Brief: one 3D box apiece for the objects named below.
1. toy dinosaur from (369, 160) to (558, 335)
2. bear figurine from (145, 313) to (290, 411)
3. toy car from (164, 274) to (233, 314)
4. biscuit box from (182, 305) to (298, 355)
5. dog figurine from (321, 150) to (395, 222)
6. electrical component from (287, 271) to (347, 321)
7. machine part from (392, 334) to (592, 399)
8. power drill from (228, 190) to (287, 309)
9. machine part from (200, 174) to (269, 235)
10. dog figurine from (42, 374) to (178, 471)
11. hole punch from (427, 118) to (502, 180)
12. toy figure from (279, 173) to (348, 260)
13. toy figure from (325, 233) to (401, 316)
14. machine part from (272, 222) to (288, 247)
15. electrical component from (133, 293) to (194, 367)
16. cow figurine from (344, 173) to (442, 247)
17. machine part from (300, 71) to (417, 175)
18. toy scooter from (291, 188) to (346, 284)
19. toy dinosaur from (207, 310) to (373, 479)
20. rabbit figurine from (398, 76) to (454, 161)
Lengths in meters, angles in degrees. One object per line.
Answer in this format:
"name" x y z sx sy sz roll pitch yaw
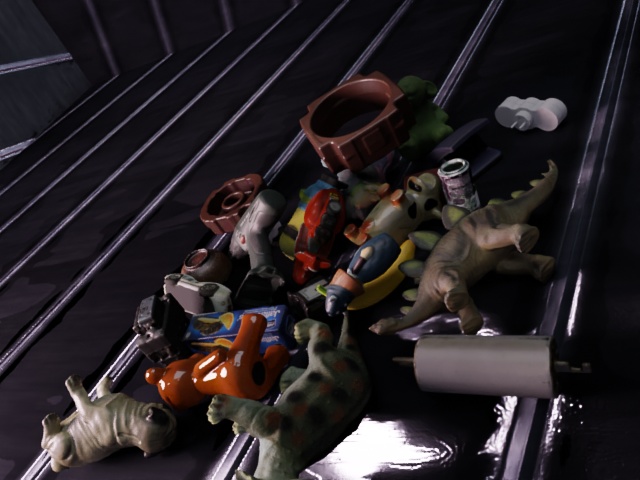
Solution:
"toy dinosaur" 0.254 0.004 0.837 0.471 0.104 0.199 -32 30 -18
"bear figurine" -0.166 0.206 0.860 0.196 0.120 0.132 -12 34 30
"toy car" -0.242 0.113 1.057 0.202 0.073 0.056 9 22 42
"biscuit box" -0.138 0.161 0.939 0.203 0.062 0.059 -11 39 24
"dog figurine" 0.109 -0.125 1.098 0.191 0.108 0.219 -36 39 -3
"electrical component" 0.011 0.096 0.927 0.119 0.047 0.075 -25 32 -27
"machine part" 0.212 0.160 0.687 0.243 0.079 0.079 -6 40 28
"power drill" -0.125 0.031 1.044 0.232 0.086 0.207 -56 26 39
"machine part" -0.204 -0.087 1.308 0.179 0.056 0.179 -19 36 15
"dog figurine" -0.332 0.319 0.857 0.191 0.121 0.172 21 94 26
"hole punch" 0.281 -0.185 1.073 0.142 0.092 0.116 -41 32 -11
"toy figure" -0.016 -0.044 1.045 0.180 0.089 0.082 -65 31 10
"toy figure" 0.061 0.056 0.841 0.154 0.064 0.058 -44 21 -6
"machine part" -0.047 -0.040 1.134 0.139 0.039 0.084 -47 4 -30
"electrical component" -0.277 0.165 0.968 0.058 0.134 0.115 -25 37 7
"cow figurine" 0.149 -0.040 0.967 0.195 0.127 0.086 -50 37 -5
"machine part" 0.075 -0.235 1.082 0.201 0.087 0.202 -33 43 3
"toy scooter" -0.002 -0.003 0.943 0.135 0.075 0.183 -136 67 -80
"toy dinosaur" -0.003 0.224 0.728 0.192 0.131 0.405 22 47 29
"rabbit figurine" 0.221 -0.286 1.168 0.121 0.170 0.159 -9 39 24
